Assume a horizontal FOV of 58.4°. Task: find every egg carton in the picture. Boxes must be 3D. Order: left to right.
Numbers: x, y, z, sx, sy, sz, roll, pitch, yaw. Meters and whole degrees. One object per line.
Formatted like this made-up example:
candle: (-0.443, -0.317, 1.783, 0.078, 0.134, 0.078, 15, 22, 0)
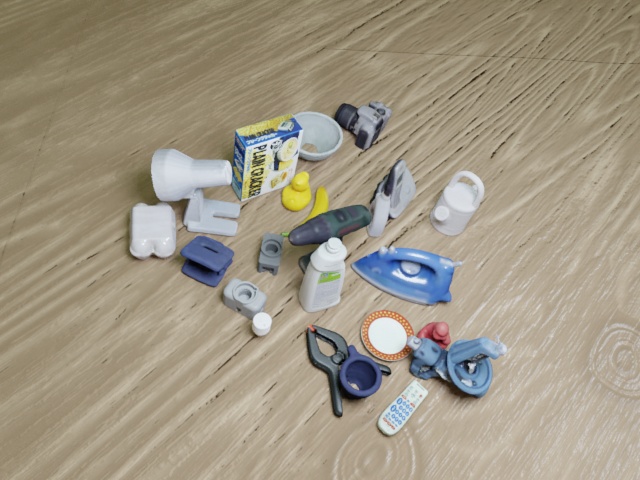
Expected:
egg carton: (-0.397, -0.023, 1.364, 0.107, 0.069, 0.150, -4, 58, -14)

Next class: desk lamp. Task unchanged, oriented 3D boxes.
desk lamp: (-0.290, -0.119, 1.364, 0.203, 0.213, 0.118, 7, 56, -8)

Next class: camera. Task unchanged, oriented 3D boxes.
camera: (0.123, -0.363, 1.686, 0.136, 0.101, 0.143, 32, 56, 10)

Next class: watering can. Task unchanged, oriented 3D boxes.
watering can: (0.365, -0.099, 1.505, 0.101, 0.194, 0.173, 25, 55, 6)

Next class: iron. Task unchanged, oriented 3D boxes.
iron: (0.213, 0.063, 1.396, 0.258, 0.141, 0.118, 14, 55, -2)

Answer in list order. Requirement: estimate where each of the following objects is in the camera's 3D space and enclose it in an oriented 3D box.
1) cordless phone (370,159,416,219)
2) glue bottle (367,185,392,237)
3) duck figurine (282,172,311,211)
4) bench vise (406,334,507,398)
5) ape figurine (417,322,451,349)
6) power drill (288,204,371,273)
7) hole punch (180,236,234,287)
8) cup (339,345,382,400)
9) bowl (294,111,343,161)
cordless phone: (0.212, -0.159, 1.518, 0.094, 0.185, 0.148, 31, 56, 10)
glue bottle: (0.155, -0.083, 1.462, 0.037, 0.173, 0.078, 0, 57, -12)
duck figurine: (-0.057, -0.134, 1.503, 0.077, 0.086, 0.105, 23, 55, 4)
bench vise: (0.294, 0.261, 1.233, 0.207, 0.220, 0.121, 9, 55, -6)
ape figurine: (0.271, 0.220, 1.334, 0.077, 0.092, 0.076, 26, 55, 6)
power drill: (0.012, 0.005, 1.350, 0.230, 0.208, 0.075, -28, 66, -27)
hole punch: (-0.264, 0.037, 1.340, 0.108, 0.091, 0.101, 24, 55, 4)
cup: (0.075, 0.295, 1.239, 0.092, 0.095, 0.117, -9, 59, -18)
bowl: (-0.023, -0.280, 1.615, 0.167, 0.075, 0.167, 6, 56, -8)
